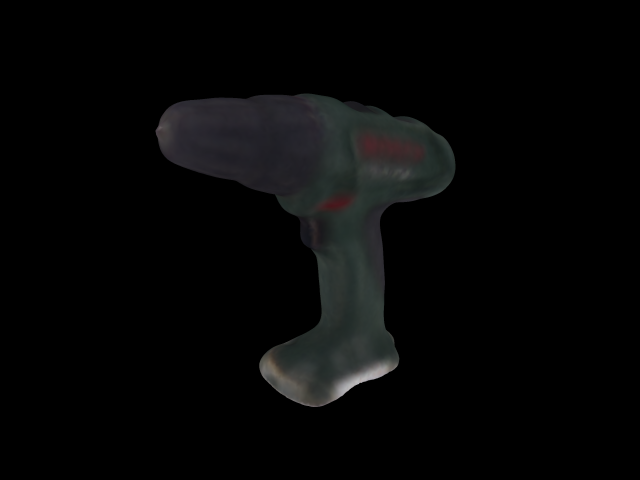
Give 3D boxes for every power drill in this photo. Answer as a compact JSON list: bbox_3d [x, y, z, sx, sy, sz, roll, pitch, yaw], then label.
[{"bbox_3d":[0.004,0.001,0.400,0.230,0.208,0.075,-17,27,-38],"label":"power drill"}]
